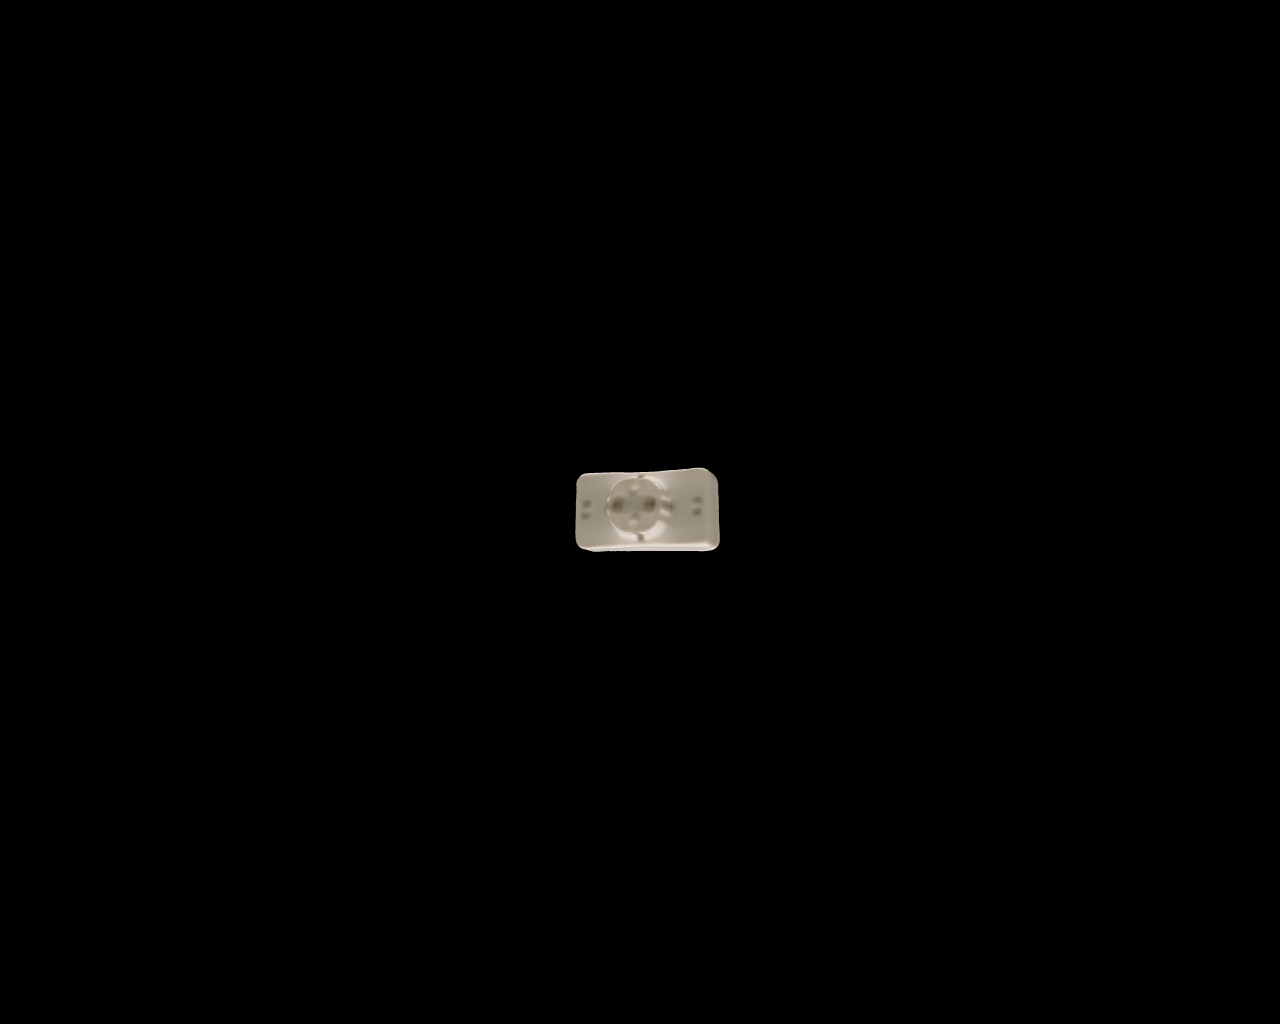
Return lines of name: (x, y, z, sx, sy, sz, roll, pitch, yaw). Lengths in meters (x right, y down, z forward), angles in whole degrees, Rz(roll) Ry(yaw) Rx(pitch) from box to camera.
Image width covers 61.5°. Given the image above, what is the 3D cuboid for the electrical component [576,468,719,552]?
electrical component: (0.001, -0.003, 0.650, 0.083, 0.047, 0.075, -2, -7, 14)
